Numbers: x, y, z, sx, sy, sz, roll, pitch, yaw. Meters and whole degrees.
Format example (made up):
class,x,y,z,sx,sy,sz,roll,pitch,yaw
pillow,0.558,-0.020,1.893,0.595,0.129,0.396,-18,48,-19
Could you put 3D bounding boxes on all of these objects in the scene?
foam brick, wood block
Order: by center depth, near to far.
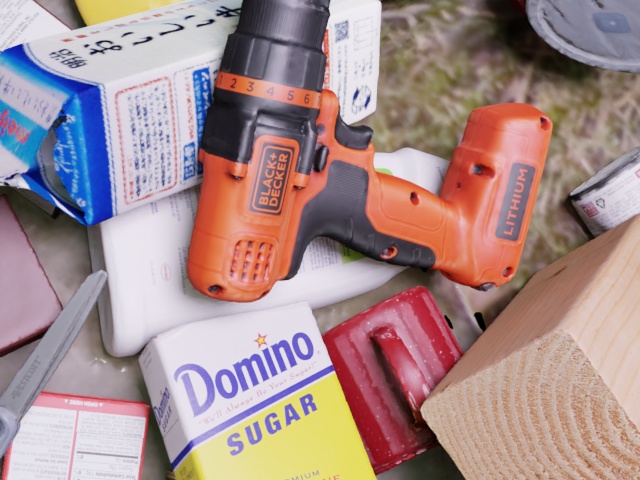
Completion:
class,x,y,z,sx,sy,sz,roll,pitch,yaw
foam brick,-0.177,0.023,0.576,0.051,0.053,0.078,-27,88,-19
wood block,0.147,0.066,0.581,0.090,0.091,0.205,56,32,1

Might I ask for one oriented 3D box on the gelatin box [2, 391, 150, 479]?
class,x,y,z,sx,sy,sz,roll,pitch,yaw
gelatin box,-0.135,0.129,0.578,0.073,0.030,0.089,8,79,-15

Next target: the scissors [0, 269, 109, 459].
class,x,y,z,sx,sy,sz,roll,pitch,yaw
scissors,-0.184,0.095,0.544,0.096,0.016,0.202,19,91,7

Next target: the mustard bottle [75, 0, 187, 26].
class,x,y,z,sx,sy,sz,roll,pitch,yaw
mustard bottle,-0.138,-0.201,0.625,0.096,0.058,0.191,-40,89,5

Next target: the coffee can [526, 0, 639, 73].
class,x,y,z,sx,sy,sz,roll,pitch,yaw
coffee can,0.191,-0.186,0.636,0.102,0.103,0.140,23,73,-10

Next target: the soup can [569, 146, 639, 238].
class,x,y,z,sx,sy,sz,roll,pitch,yaw
soup can,0.215,-0.004,0.685,0.068,0.069,0.102,-34,89,-19

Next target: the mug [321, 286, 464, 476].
class,x,y,z,sx,sy,sz,roll,pitch,yaw
mug,0.043,0.077,0.597,0.093,0.117,0.081,-27,82,-3

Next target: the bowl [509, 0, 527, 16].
class,x,y,z,sx,sy,sz,roll,pitch,yaw
bowl,0.169,-0.200,0.718,0.162,0.055,0.162,3,78,-15

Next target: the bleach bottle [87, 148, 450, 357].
class,x,y,z,sx,sy,sz,roll,pitch,yaw
bleach bottle,-0.004,0.001,0.625,0.250,0.068,0.102,-6,81,-19

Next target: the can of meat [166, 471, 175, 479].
class,x,y,z,sx,sy,sz,roll,pitch,yaw
can of meat,-0.051,0.184,0.577,0.102,0.057,0.084,25,75,-10

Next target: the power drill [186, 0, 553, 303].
class,x,y,z,sx,sy,sz,roll,pitch,yaw
power drill,0.029,-0.051,0.556,0.187,0.057,0.184,9,101,-28

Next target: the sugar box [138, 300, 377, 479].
class,x,y,z,sx,sy,sz,roll,pitch,yaw
sugar box,-0.022,0.123,0.544,0.093,0.048,0.176,-11,69,-28

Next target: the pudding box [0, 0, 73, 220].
class,x,y,z,sx,sy,sz,roll,pitch,yaw
pudding box,-0.167,-0.081,0.607,0.113,0.039,0.090,37,72,-5
